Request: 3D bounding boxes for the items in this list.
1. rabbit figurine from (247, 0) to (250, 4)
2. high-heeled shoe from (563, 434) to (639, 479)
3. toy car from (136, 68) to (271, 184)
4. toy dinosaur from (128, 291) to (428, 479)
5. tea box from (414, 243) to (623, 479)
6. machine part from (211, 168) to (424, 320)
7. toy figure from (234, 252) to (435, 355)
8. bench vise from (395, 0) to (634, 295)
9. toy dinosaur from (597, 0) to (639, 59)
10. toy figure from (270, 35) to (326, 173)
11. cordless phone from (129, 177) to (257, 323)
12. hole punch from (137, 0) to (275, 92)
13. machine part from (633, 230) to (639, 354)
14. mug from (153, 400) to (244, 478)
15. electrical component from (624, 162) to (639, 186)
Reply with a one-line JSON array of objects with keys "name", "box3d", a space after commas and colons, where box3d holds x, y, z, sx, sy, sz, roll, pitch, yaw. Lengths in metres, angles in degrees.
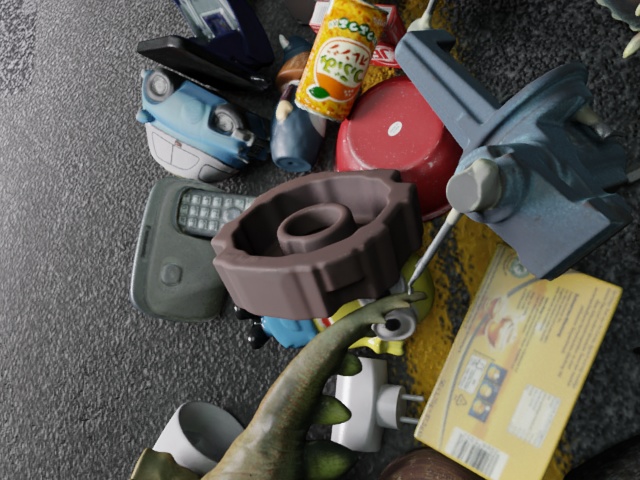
[{"name": "rabbit figurine", "box3d": [-0.112, -0.322, 0.629, 0.159, 0.121, 0.170, 28, 103, 30]}, {"name": "high-heeled shoe", "box3d": [0.308, 0.199, 0.351, 0.249, 0.086, 0.145, -19, 100, 36]}, {"name": "toy car", "box3d": [-0.131, -0.115, 0.592, 0.162, 0.109, 0.103, 33, 103, 19]}, {"name": "toy dinosaur", "box3d": [-0.065, 0.235, 0.423, 0.198, 0.105, 0.471, 20, 101, -7]}, {"name": "tea box", "box3d": [0.155, 0.099, 0.425, 0.098, 0.068, 0.169, 25, 86, 26]}, {"name": "machine part", "box3d": [-0.001, -0.001, 0.454, 0.179, 0.179, 0.056, -8, 118, 21]}, {"name": "toy figure", "box3d": [0.013, 0.053, 0.492, 0.180, 0.082, 0.089, -13, 39, 27]}, {"name": "bench vise", "box3d": [0.129, -0.087, 0.409, 0.241, 0.223, 0.128, 55, 145, 21]}, {"name": "toy dinosaur", "box3d": [0.289, -0.324, 0.395, 0.192, 0.131, 0.404, -8, 97, 10]}, {"name": "toy figure", "box3d": [-0.020, -0.149, 0.569, 0.058, 0.064, 0.154, 5, 75, -1]}, {"name": "cordless phone", "box3d": [-0.092, 0.017, 0.556, 0.184, 0.088, 0.146, 6, 78, 5]}, {"name": "hole punch", "box3d": [-0.113, -0.215, 0.569, 0.142, 0.115, 0.092, 14, 85, 48]}, {"name": "machine part", "box3d": [0.278, 0.048, 0.404, 0.084, 0.039, 0.139, -10, 74, 26]}, {"name": "mug", "box3d": [-0.118, 0.227, 0.510, 0.110, 0.081, 0.107, 41, 103, 14]}, {"name": "electrical component", "box3d": [0.298, -0.058, 0.431, 0.094, 0.021, 0.063, -29, 67, 13]}]
